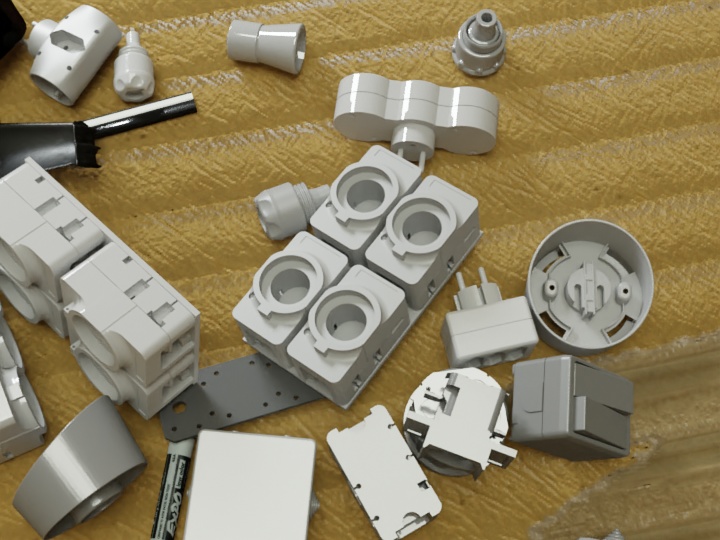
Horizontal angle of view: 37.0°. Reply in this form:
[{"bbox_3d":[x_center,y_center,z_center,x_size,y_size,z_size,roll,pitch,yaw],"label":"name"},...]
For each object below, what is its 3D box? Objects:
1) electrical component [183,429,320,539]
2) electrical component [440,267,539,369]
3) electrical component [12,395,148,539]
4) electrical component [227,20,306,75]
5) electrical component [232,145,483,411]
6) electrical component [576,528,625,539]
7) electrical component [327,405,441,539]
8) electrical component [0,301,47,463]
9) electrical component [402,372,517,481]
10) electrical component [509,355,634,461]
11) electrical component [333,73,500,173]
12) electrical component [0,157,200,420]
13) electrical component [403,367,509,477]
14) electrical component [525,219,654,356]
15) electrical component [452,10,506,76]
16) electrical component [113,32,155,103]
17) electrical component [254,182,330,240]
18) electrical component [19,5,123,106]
[{"bbox_3d":[-0.080,0.170,0.801,0.100,0.048,0.099,5,70,0],"label":"electrical component"},{"bbox_3d":[0.097,0.035,0.856,0.066,0.047,0.076,-12,71,-6],"label":"electrical component"},{"bbox_3d":[-0.205,0.146,0.782,0.099,0.099,0.064,-37,81,-14],"label":"electrical component"},{"bbox_3d":[-0.084,-0.197,0.940,0.065,0.044,0.044,10,70,7],"label":"electrical component"},{"bbox_3d":[0.000,0.000,0.846,0.105,0.060,0.186,31,70,22],"label":"electrical component"},{"bbox_3d":[0.171,0.233,0.778,0.061,0.061,0.096,11,70,3],"label":"electrical component"},{"bbox_3d":[0.017,0.155,0.804,0.050,0.055,0.089,-29,74,-9],"label":"electrical component"},{"bbox_3d":[-0.294,0.066,0.811,0.062,0.089,0.150,-23,72,-10],"label":"electrical component"},{"bbox_3d":[0.075,0.111,0.775,0.081,0.042,0.063,20,69,5],"label":"electrical component"},{"bbox_3d":[0.166,0.106,0.810,0.096,0.061,0.061,23,64,-38],"label":"electrical component"},{"bbox_3d":[0.046,-0.116,0.907,0.138,0.052,0.073,8,70,1],"label":"electrical component"},{"bbox_3d":[-0.208,0.018,0.810,0.186,0.105,0.060,40,60,16],"label":"electrical component"},{"bbox_3d":[0.074,0.115,0.824,0.080,0.051,0.080,1,70,-1],"label":"electrical component"},{"bbox_3d":[0.180,0.017,0.856,0.099,0.064,0.099,0,70,-1],"label":"electrical component"},{"bbox_3d":[0.106,-0.202,0.935,0.048,0.062,0.048,1,70,-1],"label":"electrical component"},{"bbox_3d":[-0.196,-0.178,0.933,0.035,0.035,0.061,-5,68,-3],"label":"electrical component"},{"bbox_3d":[-0.053,-0.052,0.886,0.062,0.043,0.043,-21,72,-11],"label":"electrical component"},{"bbox_3d":[-0.259,-0.192,0.932,0.079,0.043,0.077,27,74,17],"label":"electrical component"}]
